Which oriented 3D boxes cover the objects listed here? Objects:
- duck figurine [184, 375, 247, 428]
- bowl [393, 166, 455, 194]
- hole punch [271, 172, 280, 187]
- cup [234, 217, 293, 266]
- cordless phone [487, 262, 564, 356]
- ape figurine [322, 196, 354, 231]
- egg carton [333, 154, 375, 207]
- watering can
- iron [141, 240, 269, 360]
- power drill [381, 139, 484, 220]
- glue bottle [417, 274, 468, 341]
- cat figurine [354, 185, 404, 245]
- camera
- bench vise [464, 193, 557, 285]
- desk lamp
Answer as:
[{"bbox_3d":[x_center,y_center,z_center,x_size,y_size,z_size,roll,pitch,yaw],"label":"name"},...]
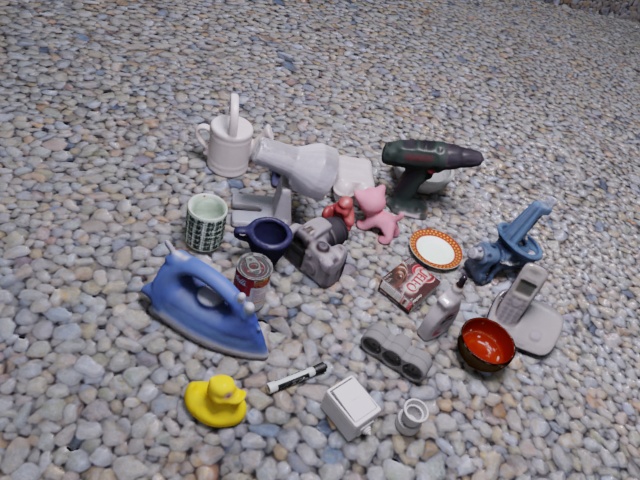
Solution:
[{"bbox_3d":[-0.165,0.248,0.922,0.104,0.086,0.077,19,43,2],"label":"duck figurine"},{"bbox_3d":[0.261,-0.173,1.497,0.167,0.075,0.167,9,44,-9],"label":"bowl"},{"bbox_3d":[-0.065,-0.183,1.389,0.109,0.091,0.101,8,44,-10],"label":"hole punch"},{"bbox_3d":[-0.121,0.013,1.169,0.118,0.095,0.091,7,44,-11],"label":"cup"},{"bbox_3d":[0.433,0.136,1.158,0.147,0.185,0.094,23,43,5],"label":"cordless phone"},{"bbox_3d":[0.049,-0.062,1.303,0.076,0.092,0.077,-29,60,-38],"label":"ape figurine"},{"bbox_3d":[0.081,-0.148,1.417,0.107,0.069,0.150,7,44,-11],"label":"egg carton"},{"bbox_3d":[-0.199,-0.252,1.340,0.173,0.194,0.100,-11,50,-27],"label":"watering can"},{"bbox_3d":[-0.188,0.104,1.020,0.258,0.141,0.119,29,44,12],"label":"iron"},{"bbox_3d":[0.248,-0.152,1.374,0.229,0.208,0.075,13,43,-5],"label":"power drill"},{"bbox_3d":[0.249,0.127,1.116,0.078,0.173,0.037,-23,56,-35],"label":"glue bottle"},{"bbox_3d":[0.135,-0.070,1.320,0.127,0.118,0.067,32,45,15],"label":"cat figurine"},{"bbox_3d":[0.011,0.004,1.216,0.143,0.101,0.137,40,47,22],"label":"camera"},{"bbox_3d":[0.431,0.004,1.266,0.208,0.220,0.121,-28,59,-37],"label":"bench vise"},{"bbox_3d":[-0.078,-0.122,1.234,0.203,0.213,0.118,4,45,-14],"label":"desk lamp"}]
